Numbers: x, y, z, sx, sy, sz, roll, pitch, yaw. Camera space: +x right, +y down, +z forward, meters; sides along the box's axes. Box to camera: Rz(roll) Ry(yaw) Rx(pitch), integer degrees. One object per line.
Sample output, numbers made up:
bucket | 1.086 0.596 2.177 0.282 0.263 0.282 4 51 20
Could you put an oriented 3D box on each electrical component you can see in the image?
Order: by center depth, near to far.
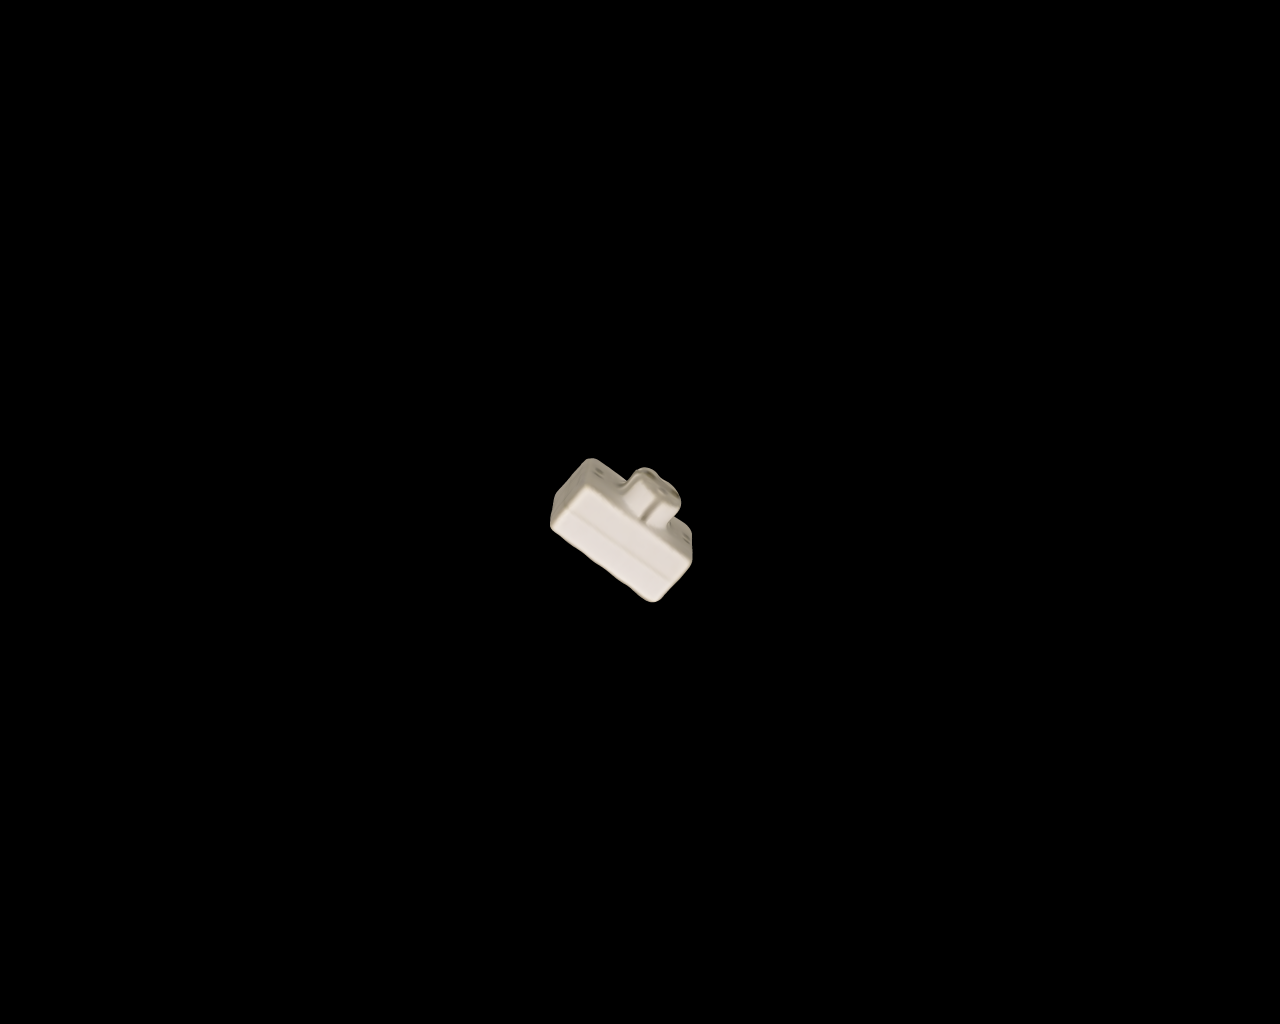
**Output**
electrical component | 0.001 -0.003 0.650 0.083 0.075 0.047 36 19 -15
